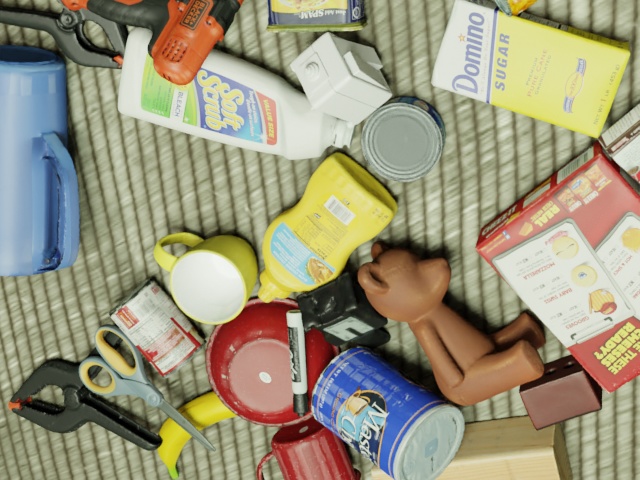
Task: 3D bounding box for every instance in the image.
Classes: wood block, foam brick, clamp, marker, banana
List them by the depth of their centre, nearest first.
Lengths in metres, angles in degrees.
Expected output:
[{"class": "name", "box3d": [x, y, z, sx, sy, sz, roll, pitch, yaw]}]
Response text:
[{"class": "clamp", "box3d": [-0.280, -0.240, 1.165, 0.120, 0.039, 0.171, -39, 97, 26]}, {"class": "foam brick", "box3d": [0.264, 0.165, 1.171, 0.078, 0.053, 0.051, -24, 103, 22]}, {"class": "marker", "box3d": [-0.024, 0.138, 1.187, 0.020, 0.020, 0.121, 0, 100, 15]}, {"class": "wood block", "box3d": [0.175, 0.268, 1.217, 0.206, 0.090, 0.091, -11, 107, 19]}, {"class": "banana", "box3d": [-0.142, 0.224, 1.319, 0.069, 0.037, 0.198, 37, 120, -26]}, {"class": "clamp", "box3d": [-0.301, 0.184, 1.340, 0.210, 0.036, 0.164, -3, 98, 21]}]

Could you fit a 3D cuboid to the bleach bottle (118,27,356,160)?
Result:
[{"class": "bleach bottle", "box3d": [-0.084, -0.151, 1.135, 0.251, 0.068, 0.103, 15, 110, 6]}]

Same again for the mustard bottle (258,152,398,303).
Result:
[{"class": "mustard bottle", "box3d": [-0.008, 0.001, 1.176, 0.096, 0.058, 0.192, 42, 116, 0]}]

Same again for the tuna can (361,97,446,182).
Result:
[{"class": "tuna can", "box3d": [0.088, -0.106, 1.120, 0.086, 0.033, 0.086, 6, 113, 13]}]

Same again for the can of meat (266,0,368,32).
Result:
[{"class": "can of meat", "box3d": [-0.006, -0.255, 1.073, 0.102, 0.057, 0.084, 2, 110, 14]}]

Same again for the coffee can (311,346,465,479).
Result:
[{"class": "coffee can", "box3d": [0.073, 0.194, 1.173, 0.140, 0.102, 0.103, 31, 122, 40]}]

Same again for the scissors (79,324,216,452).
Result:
[{"class": "scissors", "box3d": [-0.217, 0.195, 1.287, 0.096, 0.016, 0.202, -36, 87, 20]}]

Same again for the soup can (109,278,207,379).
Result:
[{"class": "soup can", "box3d": [-0.192, 0.104, 1.264, 0.069, 0.068, 0.102, -37, 98, 25]}]

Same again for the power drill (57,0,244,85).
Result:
[{"class": "power drill", "box3d": [-0.166, -0.269, 1.086, 0.188, 0.057, 0.184, 26, 80, 14]}]

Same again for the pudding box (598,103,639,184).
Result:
[{"class": "pudding box", "box3d": [0.341, -0.090, 1.034, 0.113, 0.039, 0.090, 32, 118, -29]}]

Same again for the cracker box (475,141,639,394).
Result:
[{"class": "cracker box", "box3d": [0.292, 0.027, 1.097, 0.213, 0.072, 0.164, 46, 116, -7]}]

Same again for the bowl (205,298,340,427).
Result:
[{"class": "bowl", "box3d": [-0.058, 0.150, 1.233, 0.162, 0.055, 0.162, 1, 102, 5]}]

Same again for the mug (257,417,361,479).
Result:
[{"class": "mug", "box3d": [-0.019, 0.264, 1.264, 0.117, 0.093, 0.081, -21, 100, -2]}]

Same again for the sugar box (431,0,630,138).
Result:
[{"class": "sugar box", "box3d": [0.206, -0.173, 1.054, 0.176, 0.048, 0.093, 18, 115, 7]}]

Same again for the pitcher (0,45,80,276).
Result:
[{"class": "pitcher", "box3d": [-0.335, -0.086, 1.193, 0.149, 0.145, 0.243, 4, 111, -7]}]
